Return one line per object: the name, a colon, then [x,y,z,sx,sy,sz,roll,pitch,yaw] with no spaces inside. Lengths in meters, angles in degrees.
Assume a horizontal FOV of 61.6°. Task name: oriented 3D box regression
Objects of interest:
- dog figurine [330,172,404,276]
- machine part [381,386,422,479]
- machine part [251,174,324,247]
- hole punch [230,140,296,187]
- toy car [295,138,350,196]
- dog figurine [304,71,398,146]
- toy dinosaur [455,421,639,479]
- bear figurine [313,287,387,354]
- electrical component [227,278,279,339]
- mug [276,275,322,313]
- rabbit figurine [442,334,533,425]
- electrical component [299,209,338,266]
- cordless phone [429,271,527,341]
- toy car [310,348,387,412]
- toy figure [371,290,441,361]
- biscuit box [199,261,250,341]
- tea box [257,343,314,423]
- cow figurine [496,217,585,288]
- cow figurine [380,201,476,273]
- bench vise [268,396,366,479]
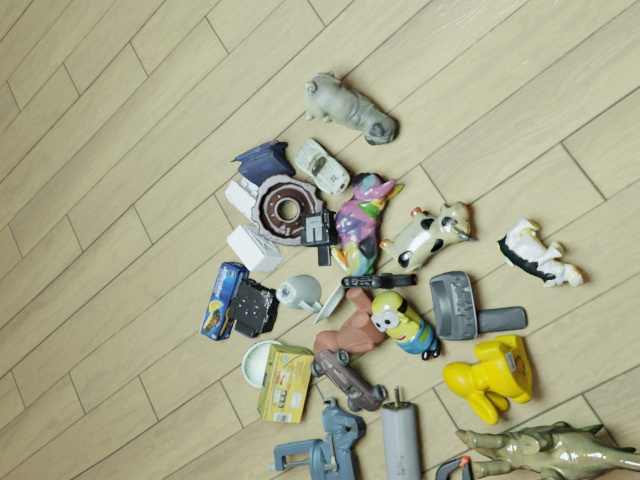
dog figurine: [0.108,-0.042,1.200,0.219,0.108,0.192,-41,71,16]
machine part: [0.176,0.441,1.161,0.079,0.079,0.243,-6,84,26]
machine part: [-0.077,-0.071,1.286,0.179,0.056,0.179,0,96,1]
hole punch: [-0.134,-0.185,1.323,0.142,0.116,0.092,-16,89,25]
toy car: [0.002,-0.173,1.259,0.073,0.056,0.202,-55,46,15]
dog figurine: [0.071,-0.287,1.195,0.191,0.172,0.121,34,114,31]
toy dinosaur: [0.430,0.376,0.951,0.472,0.198,0.105,-14,81,58]
bear figurine: [0.049,0.208,1.211,0.196,0.131,0.120,-27,38,19]
electrical component: [-0.166,0.176,1.352,0.115,0.058,0.134,20,96,27]
mug: [-0.050,0.134,1.268,0.081,0.107,0.110,-47,68,19]
rabbit figurine: [0.335,0.279,1.087,0.173,0.122,0.162,-22,88,38]
electrical component: [-0.002,-0.004,1.163,0.075,0.047,0.119,-3,82,29]
cordless phone: [0.325,0.131,1.111,0.184,0.088,0.146,-9,84,15]
toy car: [0.061,0.313,1.182,0.089,0.053,0.202,-28,118,29]
toy figure: [0.180,0.181,1.135,0.180,0.089,0.082,39,116,-20]
biscuit box: [-0.245,0.156,1.389,0.059,0.063,0.202,21,98,24]
tea box: [-0.083,0.339,1.275,0.068,0.098,0.169,-159,82,-70]
cow figurine: [0.430,0.042,1.056,0.098,0.068,0.167,-48,66,22]
cow figurine: [0.239,-0.007,1.145,0.195,0.085,0.127,-45,64,15]
bench vise: [-0.012,0.480,1.230,0.241,0.129,0.223,-16,82,18]
